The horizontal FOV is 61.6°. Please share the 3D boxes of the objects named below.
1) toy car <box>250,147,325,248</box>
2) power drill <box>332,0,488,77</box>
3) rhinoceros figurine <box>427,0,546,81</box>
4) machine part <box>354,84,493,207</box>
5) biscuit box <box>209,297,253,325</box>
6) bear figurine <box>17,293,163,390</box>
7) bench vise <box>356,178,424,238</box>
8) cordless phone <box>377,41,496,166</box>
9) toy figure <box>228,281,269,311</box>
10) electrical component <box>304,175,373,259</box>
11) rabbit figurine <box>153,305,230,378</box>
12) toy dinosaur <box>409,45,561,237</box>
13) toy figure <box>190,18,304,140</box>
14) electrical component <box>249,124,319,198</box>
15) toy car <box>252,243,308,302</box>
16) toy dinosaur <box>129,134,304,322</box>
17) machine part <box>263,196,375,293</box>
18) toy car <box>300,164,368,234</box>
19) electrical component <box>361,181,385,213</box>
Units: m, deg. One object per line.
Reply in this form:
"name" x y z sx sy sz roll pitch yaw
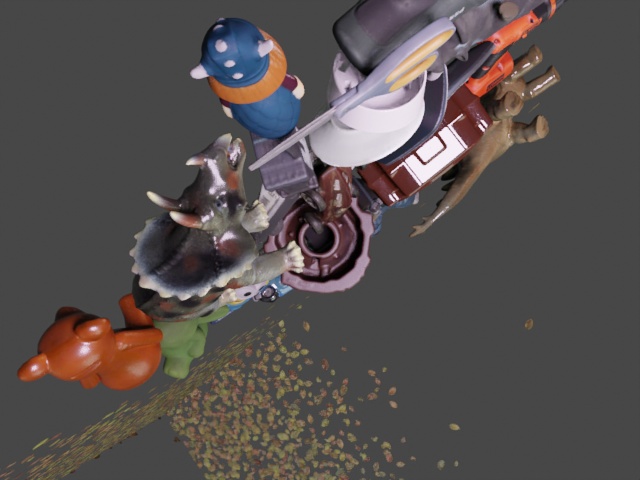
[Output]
"toy car" -0.061 -0.053 0.726 0.201 0.056 0.073 -48 173 38
"power drill" 0.102 -0.231 0.405 0.232 0.086 0.207 -36 179 10
"rhinoceros figurine" 0.168 -0.249 0.590 0.190 0.073 0.112 -36 -177 -20
"machine part" 0.155 -0.146 0.834 0.201 0.087 0.201 -39 -170 10
"biscuit box" -0.154 0.090 1.099 0.203 0.059 0.063 -34 171 -18
"bear figurine" -0.281 0.121 0.662 0.120 0.132 0.195 -38 153 -3
"bench vise" 0.086 -0.053 1.057 0.223 0.129 0.240 -21 155 -50
"cordless phone" 0.137 -0.190 0.699 0.184 0.088 0.146 -42 -175 -26
"toy figure" -0.156 0.075 0.955 0.082 0.089 0.180 -49 -172 -33
"electrical component" 0.019 -0.046 0.895 0.134 0.115 0.058 -37 176 -3
"rabbit figurine" -0.228 0.147 0.894 0.159 0.121 0.170 -42 176 -18
"toy dinosaur" 0.291 -0.192 0.944 0.199 0.105 0.471 -22 -152 55
"toy figure" -0.053 -0.120 0.403 0.064 0.058 0.154 -43 167 0
"electrical component" -0.039 -0.087 0.540 0.048 0.074 0.119 -16 178 10
"toy car" -0.075 0.049 1.040 0.162 0.103 0.109 -30 180 -6
"toy dinosaur" -0.161 0.041 0.654 0.192 0.131 0.405 -14 162 -39
"machine part" -0.002 -0.003 0.832 0.179 0.179 0.056 -37 -179 0
"toy car" 0.020 -0.060 0.701 0.089 0.053 0.202 -42 174 -8
"electrical component" 0.100 -0.093 0.936 0.094 0.063 0.021 -57 -169 -29
